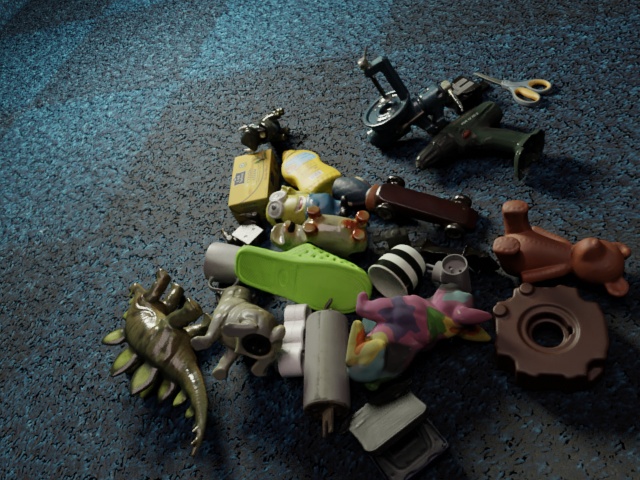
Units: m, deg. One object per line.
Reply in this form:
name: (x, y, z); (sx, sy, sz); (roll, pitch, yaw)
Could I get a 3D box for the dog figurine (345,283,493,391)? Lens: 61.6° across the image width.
dog figurine: (0.162, 0.154, 0.863); (0.219, 0.108, 0.191); (0, 50, 18)

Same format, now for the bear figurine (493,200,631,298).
bear figurine: (0.397, 0.019, 0.877); (0.196, 0.131, 0.120); (7, 56, 33)

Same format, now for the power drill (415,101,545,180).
power drill: (0.342, -0.193, 1.122); (0.232, 0.085, 0.208); (-43, 42, -21)

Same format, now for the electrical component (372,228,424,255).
electrical component: (0.150, 0.003, 1.025); (0.094, 0.063, 0.021); (-10, 47, 12)

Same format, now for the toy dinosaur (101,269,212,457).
toy dinosaur: (-0.289, 0.197, 1.005); (0.198, 0.105, 0.472); (-46, 41, -10)

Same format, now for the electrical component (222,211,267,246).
electrical component: (-0.164, -0.015, 1.176); (0.102, 0.045, 0.078); (-41, 47, -16)

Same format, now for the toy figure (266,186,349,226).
toy figure: (-0.028, -0.057, 1.139); (0.180, 0.089, 0.082); (2, 38, 12)

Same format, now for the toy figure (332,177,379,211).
toy figure: (0.100, -0.095, 1.136); (0.155, 0.064, 0.058); (20, 20, 28)

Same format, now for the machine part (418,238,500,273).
machine part: (0.248, 0.028, 0.967); (0.139, 0.084, 0.039); (12, 82, 40)

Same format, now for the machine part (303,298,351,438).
machine part: (0.012, 0.205, 0.894); (0.079, 0.079, 0.243); (-11, 48, 12)

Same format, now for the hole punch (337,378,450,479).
hole punch: (0.113, 0.285, 0.792); (0.142, 0.092, 0.116); (-37, 18, -8)

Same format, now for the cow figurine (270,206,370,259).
cow figurine: (-0.002, -0.003, 1.067); (0.195, 0.127, 0.085); (5, 52, 7)

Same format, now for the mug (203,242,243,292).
mug: (-0.177, 0.059, 1.094); (0.107, 0.080, 0.109); (5, 48, 14)

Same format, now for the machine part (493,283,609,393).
machine part: (0.352, 0.147, 0.828); (0.179, 0.056, 0.179); (-10, 49, 12)

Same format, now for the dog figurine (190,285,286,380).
dog figurine: (-0.124, 0.136, 0.962); (0.172, 0.121, 0.191); (-7, 31, 14)

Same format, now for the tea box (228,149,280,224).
tea box: (-0.151, -0.126, 1.252); (0.098, 0.068, 0.170); (-12, 48, 10)

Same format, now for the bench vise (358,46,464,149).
bench vise: (0.174, -0.317, 1.188); (0.224, 0.240, 0.129); (-26, 38, 25)

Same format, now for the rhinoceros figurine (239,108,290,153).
rhinoceros figurine: (-0.141, -0.273, 1.331); (0.112, 0.073, 0.190); (-7, 22, 15)

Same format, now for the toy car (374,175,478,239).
toy car: (0.204, -0.061, 1.050); (0.202, 0.053, 0.089); (17, 57, 7)

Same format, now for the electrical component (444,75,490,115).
electrical component: (0.350, -0.353, 1.273); (0.119, 0.047, 0.075); (-34, 48, -7)
